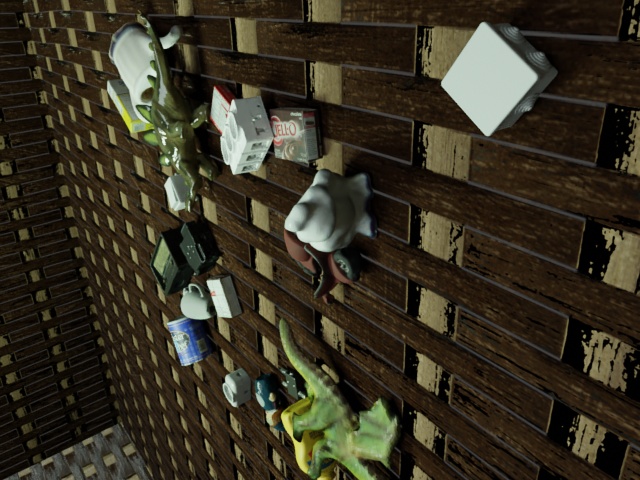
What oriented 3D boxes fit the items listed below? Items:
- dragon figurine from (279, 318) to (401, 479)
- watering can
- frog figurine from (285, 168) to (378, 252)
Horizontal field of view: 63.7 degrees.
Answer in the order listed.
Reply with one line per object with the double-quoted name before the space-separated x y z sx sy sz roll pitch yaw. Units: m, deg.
"dragon figurine" 0.057 0.338 1.002 0.241 0.123 0.409 -16 94 39
"watering can" -0.425 -0.449 1.275 0.226 0.105 0.341 57 139 14
"frog figurine" 0.002 -0.041 0.811 0.124 0.161 0.134 40 136 39
